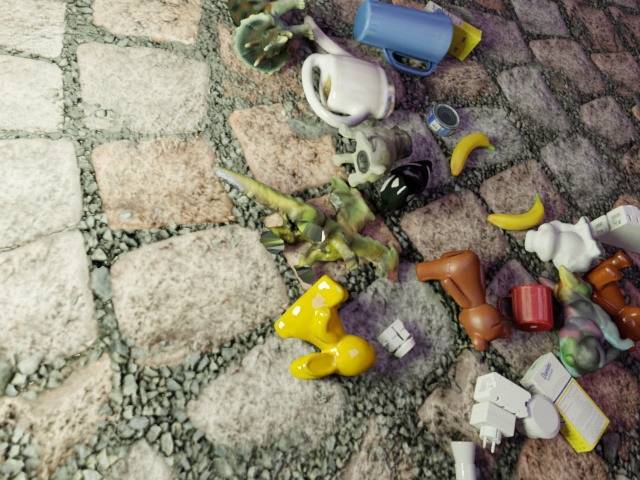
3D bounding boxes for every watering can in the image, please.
[{"bbox_3d":[0.063,-0.397,1.221,0.224,0.102,0.355,7,58,-20],"label":"watering can"}]

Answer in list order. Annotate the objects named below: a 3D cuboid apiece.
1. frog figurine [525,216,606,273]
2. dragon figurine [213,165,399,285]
[{"bbox_3d":[0.580,0.019,1.248,0.159,0.121,0.139,-12,75,9],"label":"frog figurine"},{"bbox_3d":[0.003,-0.052,1.030,0.410,0.120,0.247,44,38,1],"label":"dragon figurine"}]
